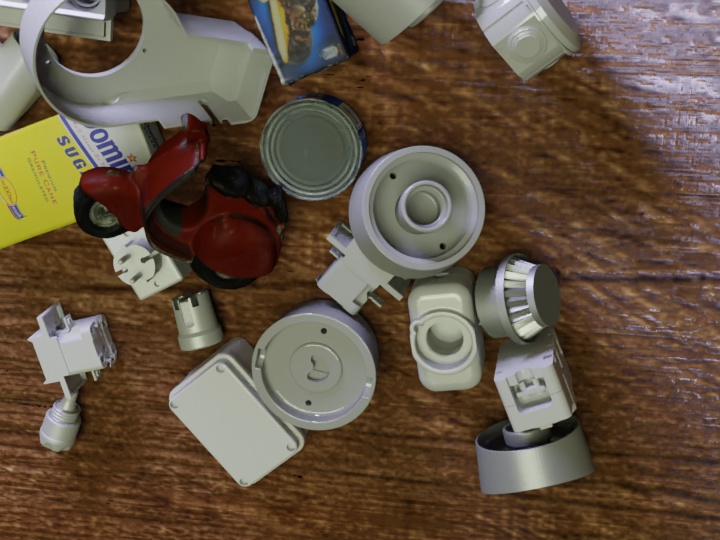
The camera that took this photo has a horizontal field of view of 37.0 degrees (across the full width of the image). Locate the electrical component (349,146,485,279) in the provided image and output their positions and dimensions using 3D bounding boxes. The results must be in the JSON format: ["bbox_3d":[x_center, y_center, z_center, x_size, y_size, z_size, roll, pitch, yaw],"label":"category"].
[{"bbox_3d":[0.048,-0.048,0.859,0.108,0.060,0.108,0,88,-8],"label":"electrical component"}]

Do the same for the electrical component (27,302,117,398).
[{"bbox_3d":[-0.262,0.071,0.989,0.064,0.042,0.081,-13,106,11],"label":"electrical component"}]

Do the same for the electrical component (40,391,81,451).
[{"bbox_3d":[-0.281,0.139,1.019,0.035,0.035,0.061,23,108,2],"label":"electrical component"}]

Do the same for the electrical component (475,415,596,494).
[{"bbox_3d":[0.148,0.161,0.916,0.099,0.099,0.064,-12,99,14],"label":"electrical component"}]

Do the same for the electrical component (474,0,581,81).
[{"bbox_3d":[0.127,-0.187,0.812,0.051,0.080,0.080,-35,99,24],"label":"electrical component"}]

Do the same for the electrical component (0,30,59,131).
[{"bbox_3d":[-0.310,-0.173,0.915,0.079,0.044,0.077,41,110,-4],"label":"electrical component"}]

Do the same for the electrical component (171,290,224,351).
[{"bbox_3d":[-0.146,0.044,0.961,0.040,0.040,0.046,-11,100,14],"label":"electrical component"}]

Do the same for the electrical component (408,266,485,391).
[{"bbox_3d":[0.074,0.051,0.911,0.054,0.059,0.095,-6,107,12],"label":"electrical component"}]

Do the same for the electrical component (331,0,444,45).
[{"bbox_3d":[0.031,-0.219,0.809,0.099,0.099,0.064,-39,104,20],"label":"electrical component"}]

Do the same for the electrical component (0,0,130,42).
[{"bbox_3d":[-0.253,-0.235,0.874,0.121,0.063,0.078,10,110,7],"label":"electrical component"}]

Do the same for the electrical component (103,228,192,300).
[{"bbox_3d":[-0.188,-0.010,0.930,0.047,0.076,0.065,-26,102,17],"label":"electrical component"}]

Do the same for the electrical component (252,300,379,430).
[{"bbox_3d":[-0.035,0.078,0.939,0.108,0.060,0.108,3,109,9],"label":"electrical component"}]

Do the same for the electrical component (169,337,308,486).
[{"bbox_3d":[-0.107,0.128,0.971,0.078,0.057,0.113,-38,98,19],"label":"electrical component"}]

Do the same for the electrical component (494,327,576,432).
[{"bbox_3d":[0.147,0.094,0.895,0.050,0.089,0.055,-19,103,16],"label":"electrical component"}]

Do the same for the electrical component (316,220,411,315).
[{"bbox_3d":[0.000,0.000,0.917,0.081,0.042,0.063,41,112,-4],"label":"electrical component"}]
